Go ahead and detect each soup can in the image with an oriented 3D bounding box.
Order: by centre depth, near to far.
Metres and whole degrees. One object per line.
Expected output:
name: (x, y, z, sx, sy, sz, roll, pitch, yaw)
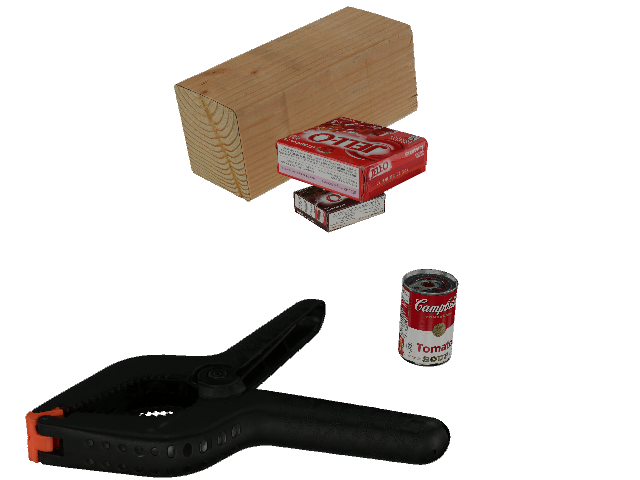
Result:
soup can: (0.131, 0.095, 1.313, 0.068, 0.102, 0.068, 1, 23, -1)

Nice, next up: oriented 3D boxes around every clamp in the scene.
clamp: (-0.055, 0.083, 0.588, 0.209, 0.036, 0.165, -5, 24, -18)

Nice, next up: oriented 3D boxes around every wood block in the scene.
wood block: (-0.017, -0.129, 0.967, 0.205, 0.091, 0.090, -30, 40, -30)

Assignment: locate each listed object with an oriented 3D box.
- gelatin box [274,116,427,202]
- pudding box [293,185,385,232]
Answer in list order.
gelatin box: (0.023, -0.063, 0.790, 0.089, 0.030, 0.073, 20, 33, 39)
pudding box: (0.029, -0.058, 1.623, 0.113, 0.039, 0.090, -22, 34, -30)
